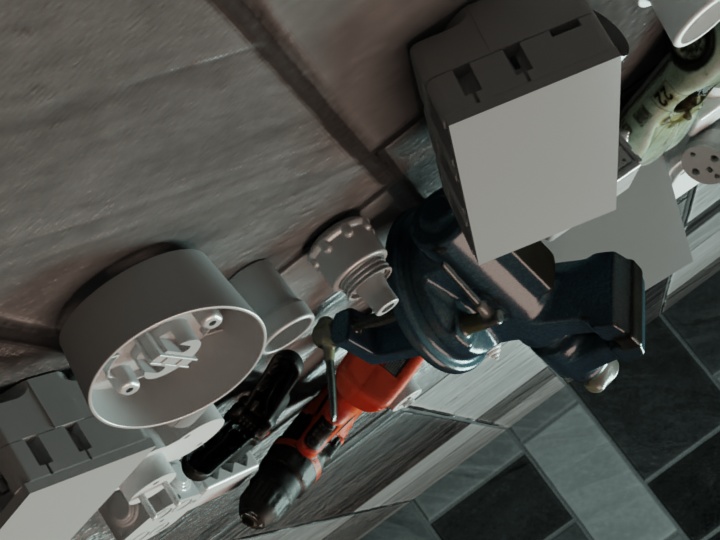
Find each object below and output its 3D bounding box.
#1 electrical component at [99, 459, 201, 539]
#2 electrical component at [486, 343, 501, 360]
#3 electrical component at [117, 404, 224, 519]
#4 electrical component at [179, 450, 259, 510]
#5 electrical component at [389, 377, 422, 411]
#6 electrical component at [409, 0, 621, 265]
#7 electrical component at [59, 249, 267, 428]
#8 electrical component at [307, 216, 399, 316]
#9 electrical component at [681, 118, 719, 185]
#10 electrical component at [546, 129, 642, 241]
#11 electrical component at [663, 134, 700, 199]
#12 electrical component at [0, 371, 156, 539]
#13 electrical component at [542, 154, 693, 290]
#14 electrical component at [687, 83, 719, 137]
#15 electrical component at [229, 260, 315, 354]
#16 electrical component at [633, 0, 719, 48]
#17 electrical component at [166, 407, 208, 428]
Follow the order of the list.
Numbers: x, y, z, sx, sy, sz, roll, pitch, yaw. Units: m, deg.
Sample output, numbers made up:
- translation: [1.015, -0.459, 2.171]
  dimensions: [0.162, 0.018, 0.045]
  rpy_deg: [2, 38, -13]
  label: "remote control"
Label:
- translation: [-0.172, 0.180, 0.859]
  dimensions: [0.080, 0.051, 0.080]
  rpy_deg: [-33, 164, -11]
  label: "electrical component"
- translation: [0.083, 0.040, 0.910]
  dimensions: [0.061, 0.096, 0.062]
  rpy_deg: [-33, 165, 9]
  label: "electrical component"
- translation: [-0.150, 0.134, 0.731]
  dimensions: [0.138, 0.073, 0.052]
  rpy_deg: [-25, 161, -35]
  label: "electrical component"
- translation: [-0.140, 0.179, 0.930]
  dimensions: [0.066, 0.047, 0.076]
  rpy_deg: [-16, 154, -52]
  label: "electrical component"
- translation: [0.029, 0.102, 1.032]
  dimensions: [0.044, 0.065, 0.044]
  rpy_deg: [-33, 164, -11]
  label: "electrical component"
- translation: [0.086, -0.077, 0.583]
  dimensions: [0.089, 0.061, 0.150]
  rpy_deg: [-22, 152, 1]
  label: "electrical component"
- translation: [-0.105, 0.037, 0.567]
  dimensions: [0.099, 0.064, 0.099]
  rpy_deg: [-33, 164, -11]
  label: "electrical component"
- translation: [0.000, 0.000, 0.685]
  dimensions: [0.048, 0.062, 0.048]
  rpy_deg: [-33, 164, -11]
  label: "electrical component"
- translation: [0.302, -0.105, 0.910]
  dimensions: [0.055, 0.045, 0.045]
  rpy_deg: [-51, 174, -33]
  label: "electrical component"
- translation: [0.164, -0.075, 0.815]
  dimensions: [0.096, 0.061, 0.061]
  rpy_deg: [-34, 164, -9]
  label: "electrical component"
- translation: [0.307, -0.118, 1.004]
  dimensions: [0.109, 0.056, 0.108]
  rpy_deg: [-34, 164, -10]
  label: "electrical component"
- translation: [-0.202, 0.128, 0.626]
  dimensions: [0.150, 0.061, 0.089]
  rpy_deg: [-46, 161, 32]
  label: "electrical component"
- translation: [0.193, -0.023, 0.919]
  dimensions: [0.186, 0.105, 0.060]
  rpy_deg: [-25, -168, -35]
  label: "electrical component"
- translation: [0.284, -0.155, 0.866]
  dimensions: [0.066, 0.047, 0.076]
  rpy_deg: [-35, 164, -4]
  label: "electrical component"
- translation: [-0.057, 0.022, 0.658]
  dimensions: [0.040, 0.046, 0.040]
  rpy_deg: [-33, 164, -11]
  label: "electrical component"
- translation: [0.180, -0.162, 0.613]
  dimensions: [0.045, 0.055, 0.045]
  rpy_deg: [-33, 164, -11]
  label: "electrical component"
- translation: [-0.099, 0.060, 0.682]
  dimensions: [0.081, 0.043, 0.043]
  rpy_deg: [-45, 162, 29]
  label: "electrical component"
